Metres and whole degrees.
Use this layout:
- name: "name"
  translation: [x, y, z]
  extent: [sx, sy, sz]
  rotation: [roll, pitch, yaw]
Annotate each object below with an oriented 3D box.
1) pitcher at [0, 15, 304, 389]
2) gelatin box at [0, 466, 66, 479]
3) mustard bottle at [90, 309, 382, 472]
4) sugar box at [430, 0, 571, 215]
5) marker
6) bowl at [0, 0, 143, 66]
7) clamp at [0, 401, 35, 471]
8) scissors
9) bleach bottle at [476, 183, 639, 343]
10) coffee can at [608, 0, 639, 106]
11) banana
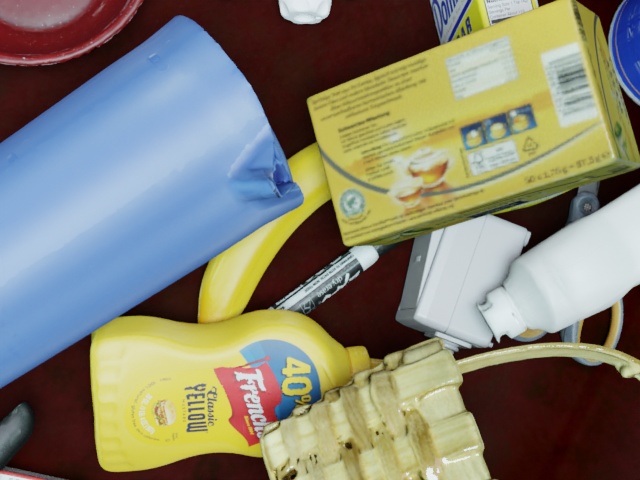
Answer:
- name: "pitcher"
  translation: [-0.145, -0.015, 0.618]
  extent: [0.242, 0.149, 0.145]
  rotation: [-35, 87, -11]
- name: "gelatin box"
  translation: [-0.194, 0.179, 0.661]
  extent: [0.089, 0.030, 0.073]
  rotation: [13, 82, -8]
- name: "mustard bottle"
  translation: [-0.044, 0.091, 0.669]
  extent: [0.191, 0.058, 0.096]
  rotation: [-3, 110, -9]
- name: "sugar box"
  translation: [0.116, -0.109, 0.697]
  extent: [0.048, 0.093, 0.176]
  rotation: [-15, 86, -10]
- name: "marker"
  translation: [0.009, 0.025, 0.707]
  extent: [0.121, 0.020, 0.020]
  rotation: [-37, 91, -9]
- name: "bowl"
  translation: [-0.184, -0.184, 0.682]
  extent: [0.162, 0.055, 0.162]
  rotation: [1, 85, -8]
- name: "clamp"
  translation: [-0.244, 0.177, 0.590]
  extent: [0.164, 0.036, 0.210]
  rotation: [0, 68, -11]
- name: "scissors"
  translation: [0.164, -0.014, 0.734]
  extent: [0.096, 0.016, 0.202]
  rotation: [-3, 85, -8]
- name: "bleach bottle"
  translation: [0.207, -0.013, 0.626]
  extent: [0.251, 0.102, 0.068]
  rotation: [-30, 78, 4]
- name: "coffee can"
  translation: [0.264, -0.143, 0.696]
  extent: [0.102, 0.140, 0.103]
  rotation: [1, 85, -8]
- name: "banana"
  translation: [-0.012, -0.016, 0.699]
  extent: [0.197, 0.037, 0.069]
  rotation: [-36, 90, -9]
